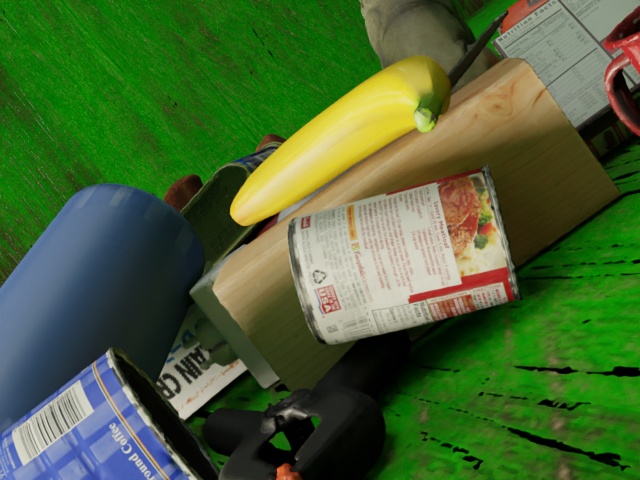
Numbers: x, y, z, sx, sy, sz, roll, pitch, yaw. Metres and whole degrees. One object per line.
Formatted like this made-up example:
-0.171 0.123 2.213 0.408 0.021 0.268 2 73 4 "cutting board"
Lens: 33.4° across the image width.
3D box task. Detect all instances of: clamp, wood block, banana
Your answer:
-0.016 0.094 0.501 0.120 0.039 0.171 -34 5 15 "clamp"
0.050 -0.006 0.607 0.206 0.091 0.090 -36 7 8 "wood block"
0.014 -0.058 0.586 0.069 0.037 0.198 -38 6 -34 "banana"

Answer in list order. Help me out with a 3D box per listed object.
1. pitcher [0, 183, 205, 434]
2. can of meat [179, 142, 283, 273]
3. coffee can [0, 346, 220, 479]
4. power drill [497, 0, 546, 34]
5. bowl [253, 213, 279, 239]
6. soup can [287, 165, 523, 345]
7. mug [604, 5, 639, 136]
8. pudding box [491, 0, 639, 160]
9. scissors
-0.170 0.084 0.688 0.149 0.145 0.242 1 44 24 "pitcher"
-0.063 -0.023 0.829 0.102 0.057 0.083 -46 -6 25 "can of meat"
-0.125 0.134 0.514 0.140 0.103 0.103 -38 7 -5 "coffee can"
0.196 -0.145 0.784 0.185 0.057 0.187 -27 23 26 "power drill"
-0.005 0.001 0.816 0.162 0.055 0.162 -40 -7 -6 "bowl"
0.042 0.009 0.526 0.102 0.068 0.068 -15 12 10 "soup can"
0.179 -0.076 0.473 0.093 0.081 0.117 -43 10 -38 "mug"
0.173 -0.113 0.675 0.090 0.039 0.113 -36 45 13 "pudding box"
0.036 -0.058 0.652 0.096 0.016 0.202 -12 -34 -33 "scissors"
